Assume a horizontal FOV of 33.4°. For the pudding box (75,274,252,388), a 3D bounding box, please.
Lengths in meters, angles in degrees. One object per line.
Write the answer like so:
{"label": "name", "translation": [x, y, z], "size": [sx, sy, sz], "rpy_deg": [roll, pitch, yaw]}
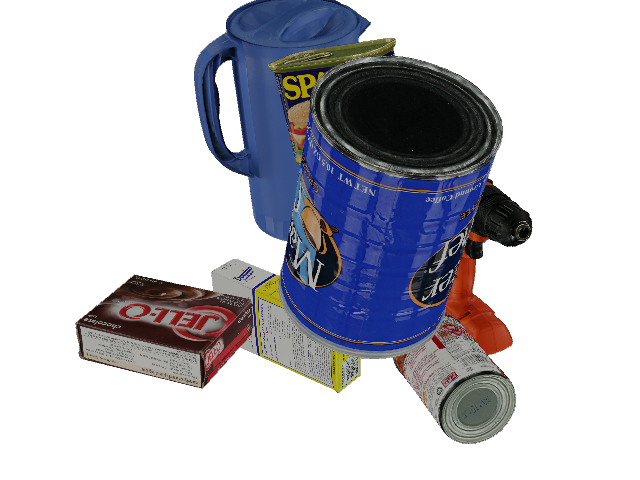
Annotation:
{"label": "pudding box", "translation": [-0.122, 0.070, 0.846], "size": [0.114, 0.039, 0.090], "rpy_deg": [9, 25, 19]}

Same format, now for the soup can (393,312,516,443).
{"label": "soup can", "translation": [0.109, 0.112, 0.880], "size": [0.068, 0.068, 0.102], "rpy_deg": [0, 24, -19]}

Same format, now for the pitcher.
{"label": "pitcher", "translation": [-0.033, -0.120, 1.106], "size": [0.149, 0.243, 0.144], "rpy_deg": [9, 36, 15]}

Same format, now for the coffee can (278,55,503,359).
{"label": "coffee can", "translation": [0.035, -0.017, 0.600], "size": [0.102, 0.140, 0.103], "rpy_deg": [6, 43, -6]}

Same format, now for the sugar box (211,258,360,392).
{"label": "sugar box", "translation": [-0.038, 0.089, 1.159], "size": [0.176, 0.093, 0.048], "rpy_deg": [23, 39, 35]}

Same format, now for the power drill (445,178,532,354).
{"label": "power drill", "translation": [0.164, 0.023, 1.120], "size": [0.057, 0.188, 0.185], "rpy_deg": [-12, 25, -18]}

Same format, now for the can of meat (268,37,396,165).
{"label": "can of meat", "translation": [0.017, -0.109, 0.849], "size": [0.102, 0.084, 0.057], "rpy_deg": [-2, 21, 33]}
